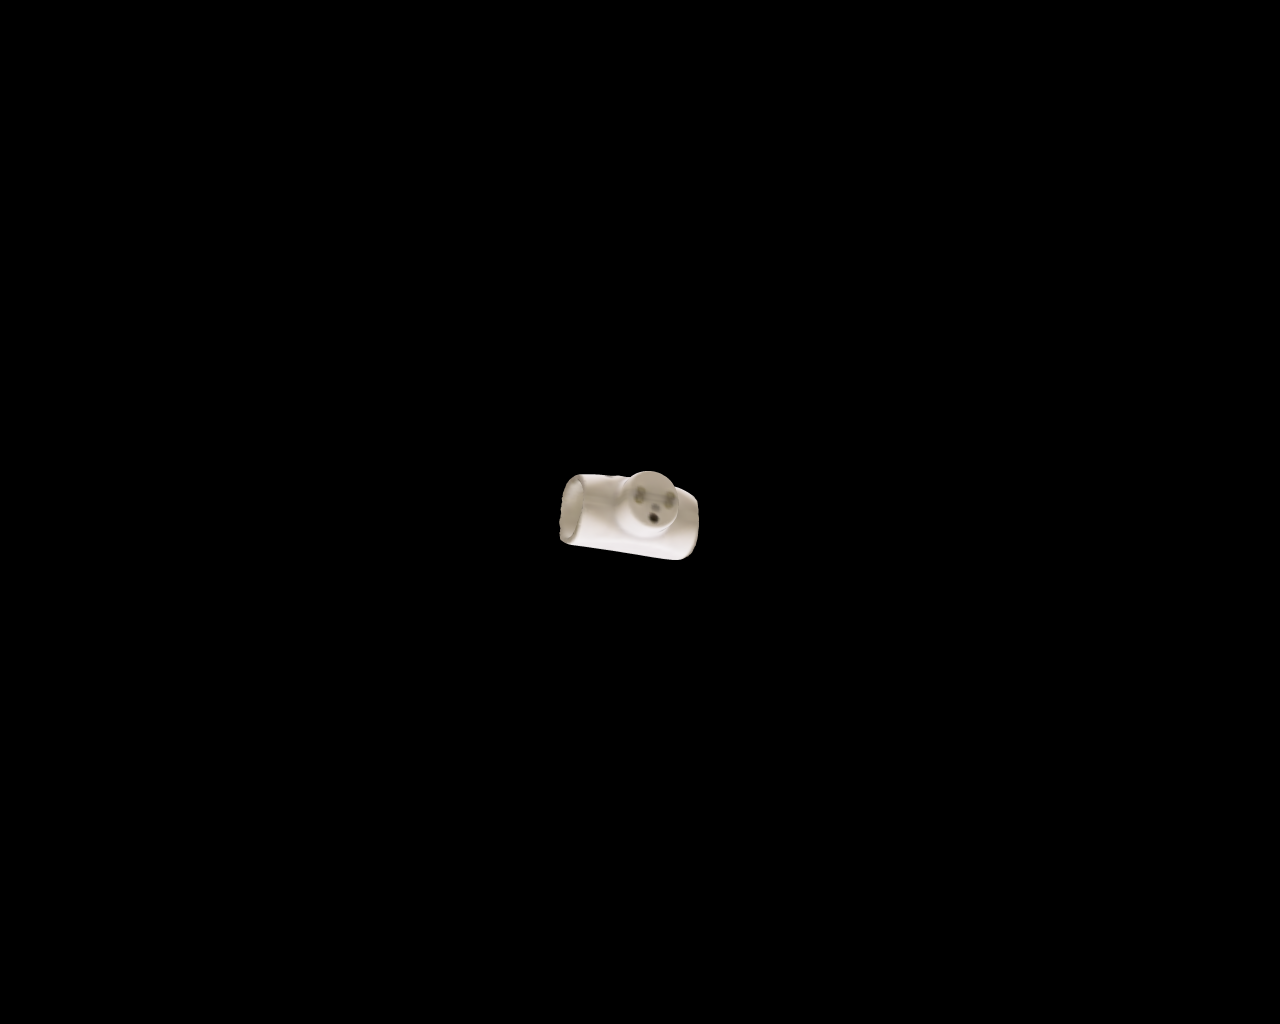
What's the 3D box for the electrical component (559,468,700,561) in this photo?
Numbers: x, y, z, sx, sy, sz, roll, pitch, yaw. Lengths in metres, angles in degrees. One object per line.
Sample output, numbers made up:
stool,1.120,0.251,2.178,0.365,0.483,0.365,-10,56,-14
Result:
electrical component,0.001,-0.003,0.650,0.077,0.044,0.079,9,-23,-22
